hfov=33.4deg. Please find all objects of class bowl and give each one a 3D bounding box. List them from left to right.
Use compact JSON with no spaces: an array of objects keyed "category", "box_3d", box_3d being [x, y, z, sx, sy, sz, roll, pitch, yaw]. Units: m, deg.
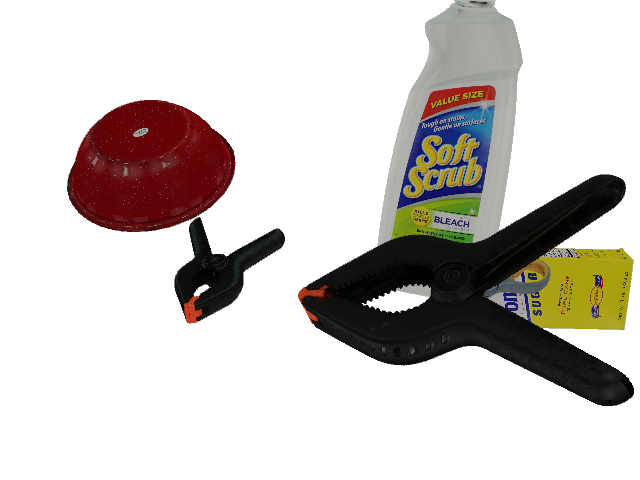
[{"category":"bowl","box_3d":[-0.163,-0.082,0.997,0.162,0.162,0.055,0,-44,7]}]

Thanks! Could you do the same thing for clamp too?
[{"category":"clamp","box_3d":[-0.110,0.032,1.243,0.120,0.039,0.171,-2,40,12]},{"category":"clamp","box_3d":[0.091,0.025,0.656,0.210,0.164,0.036,-1,-42,25]}]

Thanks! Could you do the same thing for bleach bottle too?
[{"category":"bleach bottle","box_3d":[0.100,-0.081,0.842,0.103,0.251,0.068,10,23,14]}]

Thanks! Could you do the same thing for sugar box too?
[{"category":"sugar box","box_3d":[0.275,0.057,1.269,0.176,0.093,0.048,0,19,-4]}]

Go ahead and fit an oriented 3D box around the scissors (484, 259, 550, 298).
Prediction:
[{"category":"scissors","box_3d":[0.145,0.036,1.027,0.201,0.016,0.096,-12,38,-42]}]
